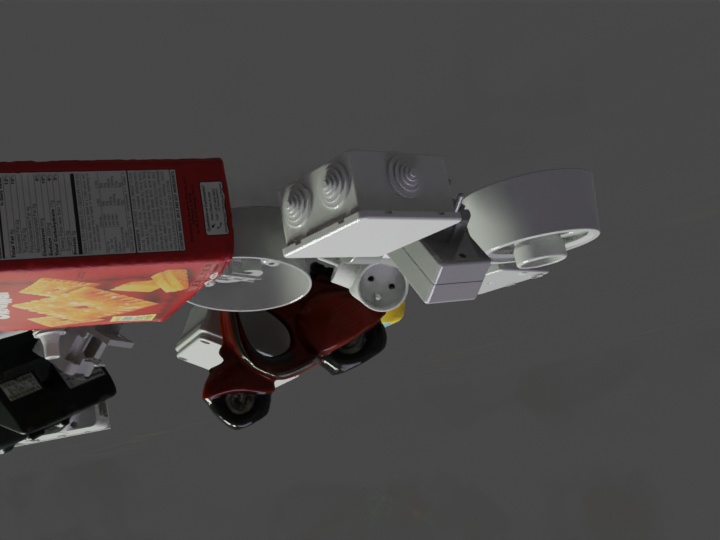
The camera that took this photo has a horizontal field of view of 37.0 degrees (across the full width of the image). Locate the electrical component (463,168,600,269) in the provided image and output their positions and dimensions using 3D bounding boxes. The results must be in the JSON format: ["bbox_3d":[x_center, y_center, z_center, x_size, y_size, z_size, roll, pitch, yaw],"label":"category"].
[{"bbox_3d":[0.139,-0.035,0.858,0.108,0.060,0.108,-11,169,-2],"label":"electrical component"}]

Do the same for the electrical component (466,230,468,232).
[{"bbox_3d":[0.079,-0.022,0.928,0.044,0.044,0.065,-5,172,-27],"label":"electrical component"}]

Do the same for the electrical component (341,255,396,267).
[{"bbox_3d":[0.015,-0.022,0.863,0.065,0.044,0.044,1,165,-29],"label":"electrical component"}]

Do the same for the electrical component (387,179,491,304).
[{"bbox_3d":[0.059,-0.031,0.797,0.047,0.083,0.075,-4,129,-31],"label":"electrical component"}]

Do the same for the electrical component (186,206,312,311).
[{"bbox_3d":[-0.088,-0.007,0.769,0.099,0.064,0.099,-10,169,-2],"label":"electrical component"}]

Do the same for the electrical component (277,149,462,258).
[{"bbox_3d":[0.004,-0.043,0.716,0.100,0.048,0.100,-1,165,-40],"label":"electrical component"}]

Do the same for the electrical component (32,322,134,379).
[{"bbox_3d":[-0.238,0.053,0.903,0.081,0.063,0.042,30,180,18],"label":"electrical component"}]

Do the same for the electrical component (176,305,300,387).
[{"bbox_3d":[-0.114,0.069,1.058,0.109,0.056,0.109,23,158,-16],"label":"electrical component"}]

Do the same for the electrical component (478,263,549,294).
[{"bbox_3d":[0.117,-0.010,1.001,0.100,0.048,0.100,-20,166,38],"label":"electrical component"}]

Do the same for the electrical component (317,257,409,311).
[{"bbox_3d":[0.000,0.000,0.927,0.079,0.043,0.077,20,-171,-7],"label":"electrical component"}]

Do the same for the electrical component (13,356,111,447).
[{"bbox_3d":[-0.350,0.119,1.052,0.186,0.105,0.060,-11,169,-1],"label":"electrical component"}]

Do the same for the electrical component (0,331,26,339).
[{"bbox_3d":[-0.304,0.029,0.789,0.100,0.048,0.100,-15,168,21],"label":"electrical component"}]

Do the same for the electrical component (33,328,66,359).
[{"bbox_3d":[-0.251,0.040,0.862,0.035,0.061,0.035,-10,169,-2],"label":"electrical component"}]
